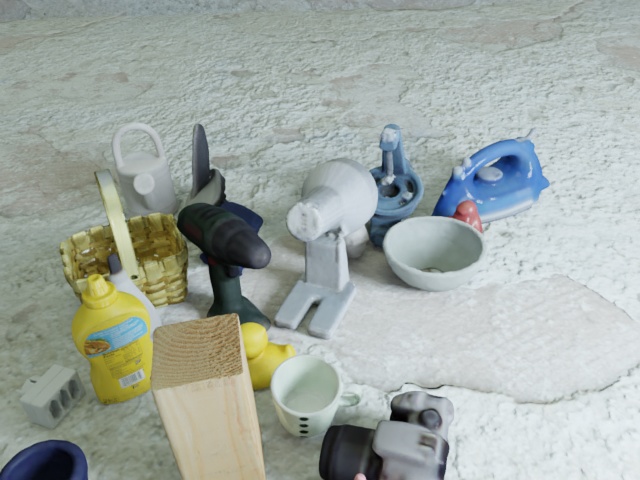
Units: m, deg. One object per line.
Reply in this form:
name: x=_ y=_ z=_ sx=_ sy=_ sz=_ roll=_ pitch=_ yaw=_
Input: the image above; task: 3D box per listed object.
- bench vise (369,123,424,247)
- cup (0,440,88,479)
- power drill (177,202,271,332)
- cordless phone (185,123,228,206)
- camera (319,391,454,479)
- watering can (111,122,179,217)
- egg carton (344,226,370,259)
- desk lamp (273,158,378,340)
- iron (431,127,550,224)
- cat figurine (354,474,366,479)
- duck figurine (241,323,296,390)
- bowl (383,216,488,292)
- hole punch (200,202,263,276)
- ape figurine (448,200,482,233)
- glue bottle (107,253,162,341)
bench vise: x=0.121 y=-0.125 z=1.040 sx=0.121 sy=0.220 sz=0.207 roll=-4 pitch=35 yaw=1
cup: x=-0.279 y=0.285 z=0.607 sx=0.092 sy=0.095 sz=0.117 roll=-26 pitch=41 yaw=-28
power drill: x=-0.129 y=0.046 z=0.831 sx=0.076 sy=0.209 sz=0.228 roll=-26 pitch=41 yaw=-28
cordless phone: x=-0.226 y=-0.115 z=1.088 sx=0.094 sy=0.185 sz=0.147 roll=-10 pitch=36 yaw=-9
camera: x=0.075 y=0.232 z=0.643 sx=0.136 sy=0.101 sz=0.143 roll=7 pitch=37 yaw=15
watering can: x=-0.341 y=-0.134 z=1.117 sx=0.101 sy=0.194 sz=0.172 roll=-27 pitch=42 yaw=-29
egg carton: x=0.024 y=-0.024 z=1.037 sx=0.107 sy=0.069 sz=0.150 roll=-10 pitch=36 yaw=-8
desk lamp: x=0.008 y=0.003 z=0.875 sx=0.117 sy=0.214 sz=0.203 roll=10 pitch=38 yaw=19
iron: x=0.314 y=-0.120 z=1.083 sx=0.259 sy=0.142 sz=0.118 roll=-20 pitch=38 yaw=-22
cat figurine: x=0.042 y=0.291 z=0.549 sx=0.067 sy=0.118 sz=0.127 roll=-2 pitch=35 yaw=3
duck figurine: x=-0.087 y=0.151 z=0.786 sx=0.104 sy=0.086 sz=0.077 roll=-6 pitch=35 yaw=-2
bowl: x=0.186 y=0.033 z=0.937 sx=0.167 sy=0.075 sz=0.167 roll=-2 pitch=35 yaw=2
hole punch: x=-0.157 y=-0.003 z=1.005 sx=0.108 sy=0.091 sz=0.101 roll=24 pitch=44 yaw=33
ape figurine: x=0.252 y=-0.029 z=1.003 sx=0.076 sy=0.092 sz=0.077 roll=-16 pitch=37 yaw=-16
glue bottle: x=-0.275 y=0.091 z=0.812 sx=0.078 sy=0.173 sz=0.037 roll=-32 pitch=44 yaw=-33
